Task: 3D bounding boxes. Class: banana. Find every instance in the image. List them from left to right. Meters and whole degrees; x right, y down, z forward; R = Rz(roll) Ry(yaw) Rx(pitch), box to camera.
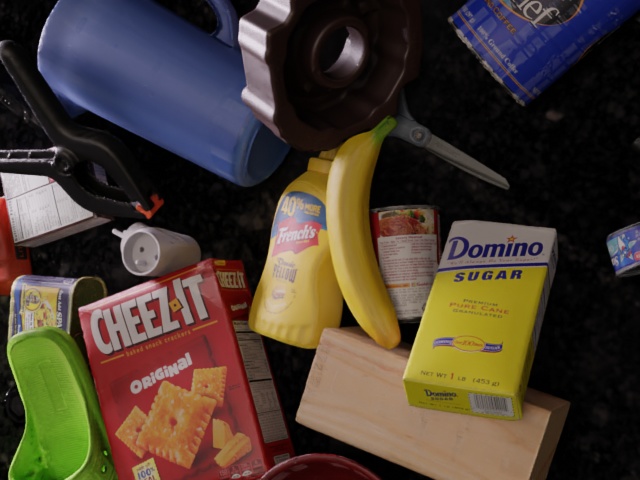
[{"bbox_3d":[0.035,-0.006,0.916,0.070,0.037,0.198,-4,87,51],"label":"banana"}]

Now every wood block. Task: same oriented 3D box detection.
[{"bbox_3d":[0.097,0.149,0.922,0.206,0.090,0.090,18,94,23],"label":"wood block"}]

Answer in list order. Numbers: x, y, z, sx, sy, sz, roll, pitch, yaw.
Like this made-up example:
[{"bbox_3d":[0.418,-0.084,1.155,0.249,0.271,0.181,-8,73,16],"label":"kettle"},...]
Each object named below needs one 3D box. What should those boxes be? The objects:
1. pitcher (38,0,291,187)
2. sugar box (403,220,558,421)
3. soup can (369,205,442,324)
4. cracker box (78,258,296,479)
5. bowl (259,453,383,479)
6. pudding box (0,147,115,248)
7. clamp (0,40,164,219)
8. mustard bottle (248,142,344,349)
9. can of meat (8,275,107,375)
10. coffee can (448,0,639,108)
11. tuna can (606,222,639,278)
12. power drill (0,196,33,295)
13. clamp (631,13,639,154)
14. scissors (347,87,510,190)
[{"bbox_3d":[-0.136,-0.160,1.025,0.243,0.144,0.149,30,144,19],"label":"pitcher"},{"bbox_3d":[0.136,0.061,0.880,0.093,0.048,0.176,6,52,20],"label":"sugar box"},{"bbox_3d":[0.076,0.023,0.951,0.069,0.068,0.102,-5,86,23],"label":"soup can"},{"bbox_3d":[-0.131,0.143,1.033,0.164,0.072,0.214,-21,78,21],"label":"cracker box"},{"bbox_3d":[0.008,0.269,0.949,0.162,0.055,0.162,-1,85,15],"label":"bowl"},{"bbox_3d":[-0.279,-0.049,1.128,0.114,0.039,0.090,-17,81,24],"label":"pudding box"},{"bbox_3d":[-0.245,-0.092,1.043,0.210,0.036,0.165,27,132,6],"label":"clamp"},{"bbox_3d":[-0.007,0.001,0.989,0.096,0.058,0.191,13,89,50],"label":"mustard bottle"},{"bbox_3d":[-0.274,0.087,1.108,0.084,0.057,0.102,3,88,25],"label":"can of meat"},{"bbox_3d":[0.193,-0.195,0.893,0.140,0.102,0.103,-41,72,16],"label":"coffee can"},{"bbox_3d":[0.275,0.002,0.855,0.086,0.086,0.034,-19,78,22],"label":"tuna can"},{"bbox_3d":[-0.373,0.016,1.085,0.057,0.187,0.184,-15,80,21],"label":"power drill"},{"bbox_3d":[0.332,-0.141,0.865,0.172,0.039,0.120,-9,89,20],"label":"clamp"},{"bbox_3d":[0.091,-0.116,0.981,0.202,0.016,0.096,16,93,23],"label":"scissors"}]
